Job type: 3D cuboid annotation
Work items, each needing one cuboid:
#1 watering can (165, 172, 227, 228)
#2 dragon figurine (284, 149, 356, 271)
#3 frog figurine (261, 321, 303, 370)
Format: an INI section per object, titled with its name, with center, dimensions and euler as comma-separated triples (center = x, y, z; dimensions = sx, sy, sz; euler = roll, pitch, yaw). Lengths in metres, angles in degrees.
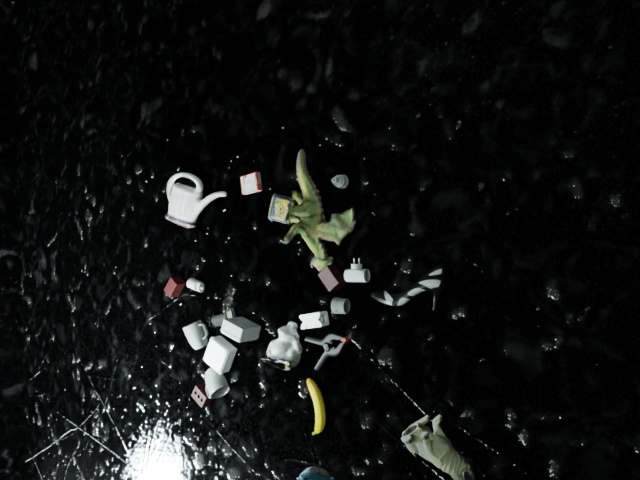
[watering can]
center = -0.530, -0.154, 2.137
dimensions = 0.350, 0.104, 0.223
euler = 22, 101, 33
[dragon figurine]
center = 0.005, -0.088, 1.758
dimensions = 0.243, 0.123, 0.406
euler = 11, 103, 5
[frog figurine]
center = -0.121, 0.377, 1.848
dimensions = 0.136, 0.121, 0.163
euler = -13, 45, 42
